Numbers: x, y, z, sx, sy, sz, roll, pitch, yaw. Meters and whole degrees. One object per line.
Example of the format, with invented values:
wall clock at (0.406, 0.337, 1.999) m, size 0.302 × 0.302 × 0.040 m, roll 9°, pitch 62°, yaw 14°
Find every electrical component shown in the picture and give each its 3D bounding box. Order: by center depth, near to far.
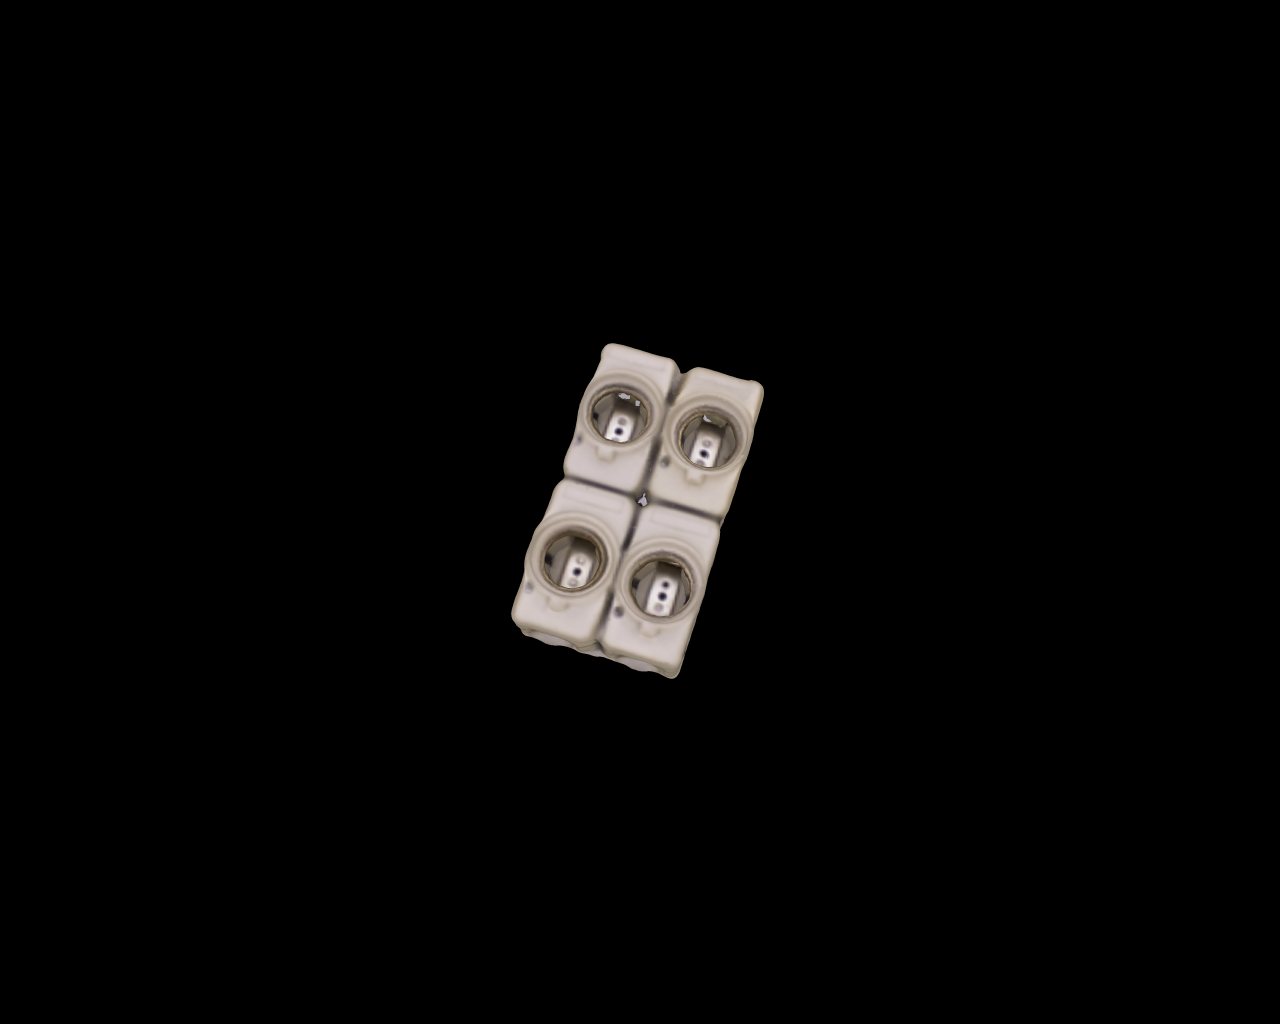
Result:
electrical component at (0.001, -0.003, 0.650) m, size 0.105 × 0.186 × 0.060 m, roll 17°, pitch -15°, yaw 5°
